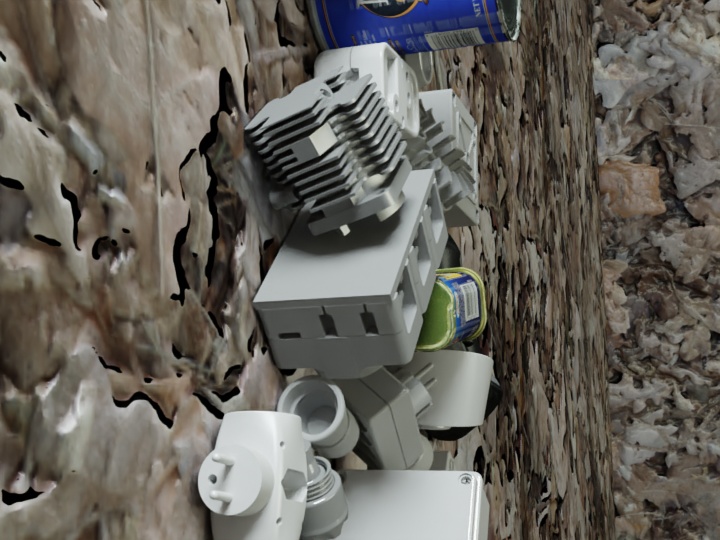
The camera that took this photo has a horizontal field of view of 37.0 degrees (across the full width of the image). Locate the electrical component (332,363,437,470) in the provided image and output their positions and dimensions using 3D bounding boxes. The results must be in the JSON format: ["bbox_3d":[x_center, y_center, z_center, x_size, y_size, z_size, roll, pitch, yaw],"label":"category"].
[{"bbox_3d":[0.026,0.096,0.774,0.076,0.047,0.083,-37,141,-19],"label":"electrical component"}]

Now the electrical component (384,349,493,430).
[{"bbox_3d":[0.054,0.092,0.850,0.099,0.099,0.064,9,85,-71],"label":"electrical component"}]

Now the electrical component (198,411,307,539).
[{"bbox_3d":[-0.062,0.114,0.579,0.079,0.043,0.077,40,49,-65],"label":"electrical component"}]

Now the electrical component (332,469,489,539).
[{"bbox_3d":[0.030,0.196,0.737,0.056,0.109,0.108,67,26,-51],"label":"electrical component"}]

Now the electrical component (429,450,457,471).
[{"bbox_3d":[0.058,0.210,0.915,0.099,0.048,0.099,68,25,-43],"label":"electrical component"}]

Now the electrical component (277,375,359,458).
[{"bbox_3d":[-0.024,0.099,0.703,0.065,0.044,0.044,59,32,-63],"label":"electrical component"}]

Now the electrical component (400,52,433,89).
[{"bbox_3d":[0.028,-0.171,0.886,0.066,0.055,0.048,25,62,-69],"label":"electrical component"}]

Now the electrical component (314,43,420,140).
[{"bbox_3d":[0.003,-0.128,0.796,0.095,0.059,0.053,18,70,-70],"label":"electrical component"}]

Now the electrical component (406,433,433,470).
[{"bbox_3d":[0.032,0.144,0.860,0.078,0.040,0.040,45,44,-63],"label":"electrical component"}]

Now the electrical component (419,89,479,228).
[{"bbox_3d":[0.074,-0.101,1.011,0.109,0.056,0.108,29,59,-69],"label":"electrical component"}]

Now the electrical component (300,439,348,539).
[{"bbox_3d":[-0.032,0.134,0.664,0.043,0.043,0.062,-59,141,-60],"label":"electrical component"}]

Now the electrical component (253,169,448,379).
[{"bbox_3d":[0.000,0.000,0.714,0.150,0.089,0.061,-68,149,-53],"label":"electrical component"}]
